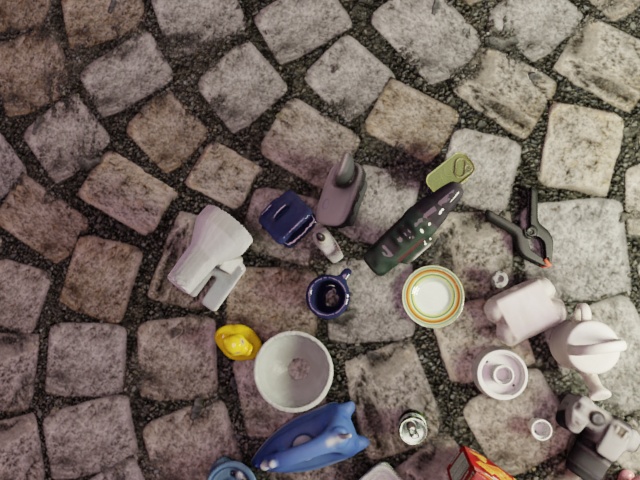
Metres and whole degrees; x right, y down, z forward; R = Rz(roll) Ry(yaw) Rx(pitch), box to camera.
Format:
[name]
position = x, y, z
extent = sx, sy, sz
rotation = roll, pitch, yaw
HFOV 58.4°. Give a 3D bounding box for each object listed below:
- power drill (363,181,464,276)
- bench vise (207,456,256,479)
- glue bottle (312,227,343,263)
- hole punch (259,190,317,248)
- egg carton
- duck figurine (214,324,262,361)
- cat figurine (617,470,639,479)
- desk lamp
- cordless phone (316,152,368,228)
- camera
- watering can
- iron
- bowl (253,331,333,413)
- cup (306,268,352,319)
[power drill]
position = 0.187, -0.017, 1.147
extent = 0.229, 0.208, 0.075
rotation = -43, 79, 0
[bench vise]
position = -0.145, 0.513, 1.114
extent = 0.207, 0.220, 0.121
rotation = 20, 85, 10
[glue bottle]
position = 0.011, 0.004, 1.185
extent = 0.037, 0.173, 0.078
rotation = -35, 79, 2
[hole punch]
position = -0.075, -0.048, 1.245
extent = 0.108, 0.091, 0.101
rotation = -45, 79, 0
[egg carton]
position = 0.416, 0.143, 1.167
extent = 0.150, 0.069, 0.107
rotation = -27, 80, 3
[duck figurine]
position = -0.182, 0.220, 1.226
extent = 0.104, 0.086, 0.077
rotation = 23, 86, 10
[cat figurine]
position = 0.586, 0.483, 1.075
extent = 0.128, 0.118, 0.067
rotation = -27, 80, 3
[desk lamp]
position = -0.224, 0.042, 1.190
extent = 0.118, 0.213, 0.203
rotation = 33, 88, 11
[cordless phone]
position = 0.038, -0.104, 1.190
extent = 0.094, 0.185, 0.148
rotation = 15, 85, 10
[camera]
position = 0.523, 0.390, 1.104
extent = 0.143, 0.101, 0.137
rotation = 33, 88, 10
[watering can]
position = 0.513, 0.210, 1.082
extent = 0.101, 0.194, 0.173
rotation = -28, 80, 3
[iron]
position = -0.037, 0.421, 1.152
extent = 0.258, 0.141, 0.118
rotation = -24, 80, 4
[bowl]
position = -0.052, 0.274, 1.207
extent = 0.167, 0.075, 0.167
rotation = -1, 82, 7
[cup]
position = 0.029, 0.110, 1.209
extent = 0.091, 0.095, 0.118
rotation = 37, 88, 11
